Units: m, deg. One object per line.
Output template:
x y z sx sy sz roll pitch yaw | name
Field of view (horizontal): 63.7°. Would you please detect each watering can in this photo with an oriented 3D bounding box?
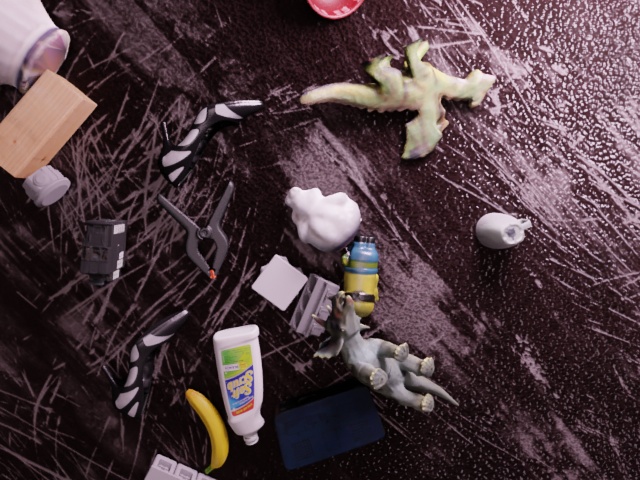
-0.607 -0.442 1.032 0.224 0.104 0.347 32 90 -7 | watering can

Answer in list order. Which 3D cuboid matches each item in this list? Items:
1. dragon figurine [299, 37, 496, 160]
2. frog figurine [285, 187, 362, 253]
0.183 -0.288 1.113 0.411 0.123 0.240 -26 102 -2 | dragon figurine
0.003 -0.055 1.095 0.136 0.125 0.158 -39 108 18 | frog figurine
